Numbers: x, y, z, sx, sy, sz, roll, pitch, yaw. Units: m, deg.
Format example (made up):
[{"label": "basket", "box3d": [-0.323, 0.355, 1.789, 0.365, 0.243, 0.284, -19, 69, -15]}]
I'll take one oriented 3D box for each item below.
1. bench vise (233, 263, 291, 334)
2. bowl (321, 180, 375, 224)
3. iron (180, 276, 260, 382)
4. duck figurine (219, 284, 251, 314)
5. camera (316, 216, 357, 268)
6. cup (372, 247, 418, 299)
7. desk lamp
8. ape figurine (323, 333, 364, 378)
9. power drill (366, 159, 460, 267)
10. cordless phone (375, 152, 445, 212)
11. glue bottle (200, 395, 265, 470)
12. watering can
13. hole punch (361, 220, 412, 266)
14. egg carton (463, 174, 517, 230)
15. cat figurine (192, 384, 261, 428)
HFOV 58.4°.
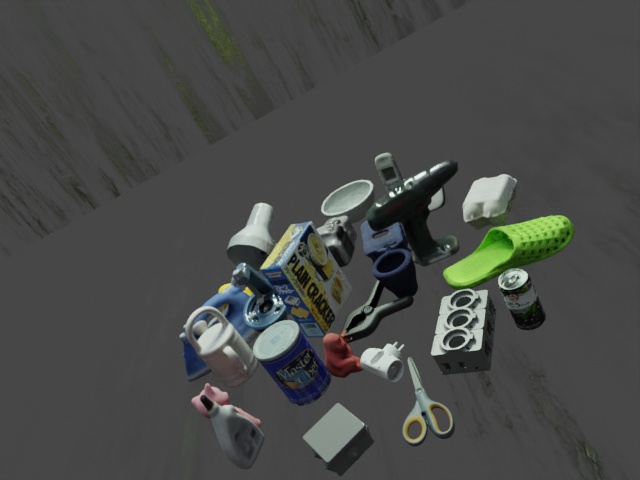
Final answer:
[{"label": "bench vise", "box3d": [-0.142, 0.126, 1.345, 0.121, 0.220, 0.207, -32, 27, -1]}, {"label": "bowl", "box3d": [0.092, -0.096, 1.643, 0.167, 0.075, 0.167, -24, 28, 14]}, {"label": "iron", "box3d": [-0.257, 0.213, 1.405, 0.259, 0.142, 0.118, -42, 29, -20]}, {"label": "duck figurine", "box3d": [-0.233, 0.154, 1.541, 0.104, 0.086, 0.077, -35, 27, -6]}, {"label": "camera", "box3d": [0.014, 0.005, 1.522, 0.136, 0.101, 0.143, -17, 30, 25]}, {"label": "cup", "box3d": [0.171, 0.075, 1.249, 0.091, 0.095, 0.117, -25, 27, 11]}, {"label": "desk lamp", "box3d": [-0.134, 0.021, 1.523, 0.117, 0.214, 0.203, -13, 32, 32]}, {"label": "ape figurine", "box3d": [0.037, 0.224, 1.137, 0.076, 0.092, 0.078, -22, 28, 19]}, {"label": "power drill", "box3d": [0.230, -0.052, 1.277, 0.229, 0.209, 0.075, -24, 28, 14]}, {"label": "cordless phone", "box3d": [0.229, -0.151, 1.471, 0.147, 0.185, 0.094, -19, 30, 24]}, {"label": "glue bottle", "box3d": [-0.169, 0.343, 1.057, 0.037, 0.173, 0.078, -12, 33, 34]}, {"label": "watering can", "box3d": [-0.235, 0.232, 1.290, 0.172, 0.194, 0.101, -7, 36, 40]}, {"label": "hole punch", "box3d": [0.159, -0.003, 1.399, 0.108, 0.091, 0.101, -21, 29, 19]}, {"label": "egg carton", "box3d": [0.394, -0.091, 1.327, 0.107, 0.069, 0.150, -8, 35, 39]}, {"label": "cat figurine", "box3d": [-0.197, 0.340, 1.152, 0.127, 0.118, 0.067, 4, 43, 49]}]
